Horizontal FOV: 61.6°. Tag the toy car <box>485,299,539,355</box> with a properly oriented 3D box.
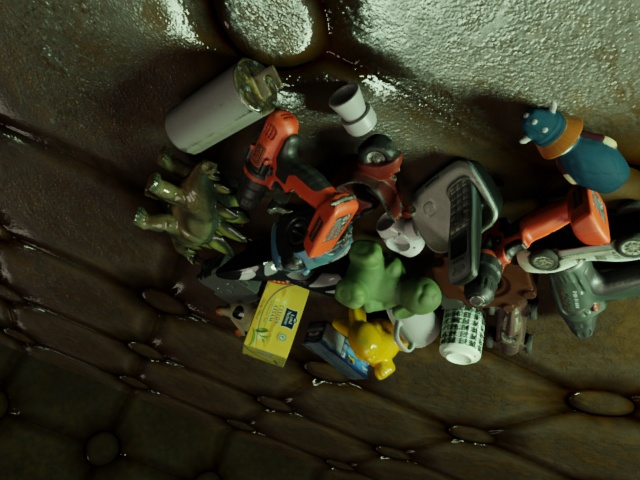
[{"bbox_3d":[0.364,0.165,1.022,0.089,0.053,0.201,9,147,21],"label":"toy car"}]

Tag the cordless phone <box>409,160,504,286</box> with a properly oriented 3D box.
[{"bbox_3d":[0.183,-0.005,0.745,0.089,0.184,0.146,25,147,-17],"label":"cordless phone"}]

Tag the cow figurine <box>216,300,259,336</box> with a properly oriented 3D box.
[{"bbox_3d":[-0.149,0.199,1.304,0.127,0.085,0.194,-2,137,31],"label":"cow figurine"}]

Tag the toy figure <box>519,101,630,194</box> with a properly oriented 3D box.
[{"bbox_3d":[0.300,-0.112,0.646,0.154,0.064,0.058,32,-178,-12],"label":"toy figure"}]

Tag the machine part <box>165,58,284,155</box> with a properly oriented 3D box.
[{"bbox_3d":[-0.141,-0.182,0.749,0.243,0.079,0.079,-17,133,43],"label":"machine part"}]

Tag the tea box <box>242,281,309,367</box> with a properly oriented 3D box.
[{"bbox_3d":[-0.094,0.173,1.155,0.098,0.169,0.068,17,147,0],"label":"tea box"}]

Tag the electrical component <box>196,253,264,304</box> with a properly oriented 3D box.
[{"bbox_3d":[-0.190,0.089,1.186,0.134,0.058,0.115,36,144,-24],"label":"electrical component"}]

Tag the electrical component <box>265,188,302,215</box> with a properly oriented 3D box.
[{"bbox_3d":[-0.068,-0.085,0.881,0.078,0.045,0.102,26,146,-13],"label":"electrical component"}]

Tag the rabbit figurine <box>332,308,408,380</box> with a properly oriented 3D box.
[{"bbox_3d":[0.108,0.200,1.124,0.162,0.122,0.173,49,-169,20],"label":"rabbit figurine"}]

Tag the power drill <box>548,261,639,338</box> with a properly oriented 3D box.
[{"bbox_3d":[0.470,0.082,0.834,0.207,0.086,0.231,-4,138,43],"label":"power drill"}]

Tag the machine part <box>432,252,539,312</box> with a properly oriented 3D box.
[{"bbox_3d":[0.275,0.054,0.902,0.179,0.056,0.179,14,146,10],"label":"machine part"}]

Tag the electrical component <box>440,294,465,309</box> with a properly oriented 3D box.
[{"bbox_3d":[0.244,0.107,1.023,0.094,0.021,0.063,-11,136,38],"label":"electrical component"}]

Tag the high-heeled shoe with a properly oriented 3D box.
[{"bbox_3d":[-0.062,0.074,1.033,0.249,0.086,0.145,-15,118,6],"label":"high-heeled shoe"}]

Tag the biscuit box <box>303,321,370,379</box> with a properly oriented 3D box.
[{"bbox_3d":[0.047,0.278,1.337,0.063,0.059,0.202,-14,134,38],"label":"biscuit box"}]

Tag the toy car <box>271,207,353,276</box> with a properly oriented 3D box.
[{"bbox_3d":[-0.002,-0.003,0.932,0.162,0.109,0.103,-21,154,29],"label":"toy car"}]

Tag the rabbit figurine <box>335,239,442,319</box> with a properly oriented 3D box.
[{"bbox_3d":[0.133,0.094,0.952,0.170,0.121,0.159,18,166,27],"label":"rabbit figurine"}]

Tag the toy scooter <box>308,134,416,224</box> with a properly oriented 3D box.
[{"bbox_3d":[0.067,-0.070,0.801,0.184,0.075,0.135,-24,118,44],"label":"toy scooter"}]

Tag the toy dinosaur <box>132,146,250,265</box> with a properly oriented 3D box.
[{"bbox_3d":[-0.232,-0.039,0.981,0.198,0.105,0.471,24,157,-16],"label":"toy dinosaur"}]

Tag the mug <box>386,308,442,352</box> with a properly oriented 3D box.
[{"bbox_3d":[0.174,0.159,1.067,0.107,0.109,0.081,49,152,-22],"label":"mug"}]

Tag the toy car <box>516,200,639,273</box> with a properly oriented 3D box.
[{"bbox_3d":[0.378,0.000,0.754,0.202,0.073,0.056,-14,131,40],"label":"toy car"}]
